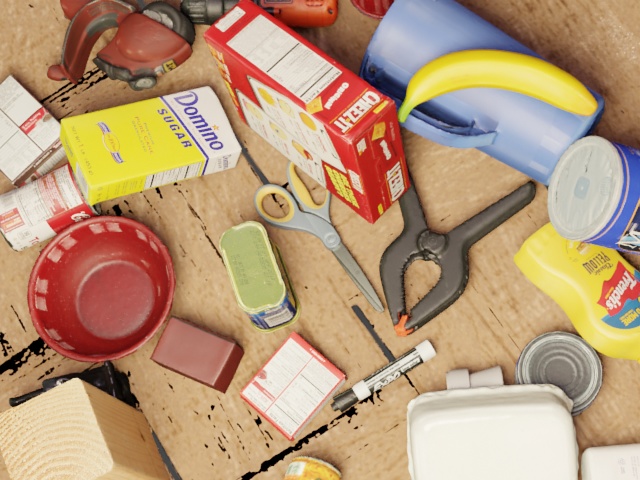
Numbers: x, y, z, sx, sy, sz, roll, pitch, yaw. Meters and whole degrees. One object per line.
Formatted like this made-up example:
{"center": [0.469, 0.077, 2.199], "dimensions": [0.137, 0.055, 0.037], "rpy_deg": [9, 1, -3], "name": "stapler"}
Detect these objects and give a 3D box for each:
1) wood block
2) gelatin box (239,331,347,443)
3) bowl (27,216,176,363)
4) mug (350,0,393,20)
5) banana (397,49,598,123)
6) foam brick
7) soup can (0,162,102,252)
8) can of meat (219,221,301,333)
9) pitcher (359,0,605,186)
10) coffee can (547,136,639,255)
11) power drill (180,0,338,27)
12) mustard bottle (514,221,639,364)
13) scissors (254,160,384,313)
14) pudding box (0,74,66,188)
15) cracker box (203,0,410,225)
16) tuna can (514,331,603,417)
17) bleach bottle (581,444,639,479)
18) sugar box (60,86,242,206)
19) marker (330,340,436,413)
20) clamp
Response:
{"center": [-0.220, 0.206, 1.018], "dimensions": [0.090, 0.206, 0.091], "rpy_deg": [-25, 71, -1], "name": "wood block"}
{"center": [-0.028, 0.152, 1.103], "dimensions": [0.073, 0.030, 0.089], "rpy_deg": [39, 81, 15], "name": "gelatin box"}
{"center": [-0.228, 0.058, 1.146], "dimensions": [0.162, 0.055, 0.162], "rpy_deg": [-2, 72, 7], "name": "bowl"}
{"center": [0.076, -0.298, 1.205], "dimensions": [0.093, 0.081, 0.117], "rpy_deg": [-15, 71, 3], "name": "mug"}
{"center": [0.172, -0.153, 1.049], "dimensions": [0.198, 0.037, 0.069], "rpy_deg": [-2, 98, 5], "name": "banana"}
{"center": [-0.127, 0.121, 1.115], "dimensions": [0.078, 0.053, 0.051], "rpy_deg": [21, 76, 15], "name": "foam brick"}
{"center": [-0.303, -0.037, 1.180], "dimensions": [0.102, 0.068, 0.068], "rpy_deg": [-25, 71, 0], "name": "soup can"}
{"center": [-0.064, 0.039, 1.116], "dimensions": [0.057, 0.084, 0.102], "rpy_deg": [-21, 72, 1], "name": "can of meat"}
{"center": [0.165, -0.155, 1.123], "dimensions": [0.243, 0.145, 0.149], "rpy_deg": [33, 95, 13], "name": "pitcher"}
{"center": [0.311, -0.037, 1.048], "dimensions": [0.140, 0.103, 0.103], "rpy_deg": [12, 71, -25], "name": "coffee can"}
{"center": [-0.067, -0.333, 1.250], "dimensions": [0.184, 0.057, 0.187], "rpy_deg": [2, 75, 4], "name": "power drill"}
{"center": [0.290, 0.060, 1.071], "dimensions": [0.096, 0.058, 0.192], "rpy_deg": [-29, 70, -31], "name": "mustard bottle"}
{"center": [-0.008, 0.001, 1.156], "dimensions": [0.096, 0.016, 0.202], "rpy_deg": [-20, 70, 2], "name": "scissors"}
{"center": [-0.349, -0.122, 1.229], "dimensions": [0.090, 0.039, 0.113], "rpy_deg": [-45, 71, -7], "name": "pudding box"}
{"center": [-0.009, -0.134, 1.105], "dimensions": [0.214, 0.164, 0.072], "rpy_deg": [39, 76, 26], "name": "cracker box"}
{"center": [0.239, 0.135, 1.071], "dimensions": [0.086, 0.033, 0.086], "rpy_deg": [-2, 72, 6], "name": "tuna can"}
{"center": [0.380, 0.240, 1.005], "dimensions": [0.251, 0.068, 0.102], "rpy_deg": [-3, 72, 4], "name": "bleach bottle"}
{"center": [-0.184, -0.106, 1.164], "dimensions": [0.176, 0.048, 0.093], "rpy_deg": [-19, 70, -22], "name": "sugar box"}
{"center": [0.064, 0.142, 1.100], "dimensions": [0.121, 0.020, 0.020], "rpy_deg": [-31, 71, -3], "name": "marker"}
{"center": [0.112, -0.001, 1.130], "dimensions": [0.165, 0.036, 0.210], "rpy_deg": [24, 76, 18], "name": "clamp"}
